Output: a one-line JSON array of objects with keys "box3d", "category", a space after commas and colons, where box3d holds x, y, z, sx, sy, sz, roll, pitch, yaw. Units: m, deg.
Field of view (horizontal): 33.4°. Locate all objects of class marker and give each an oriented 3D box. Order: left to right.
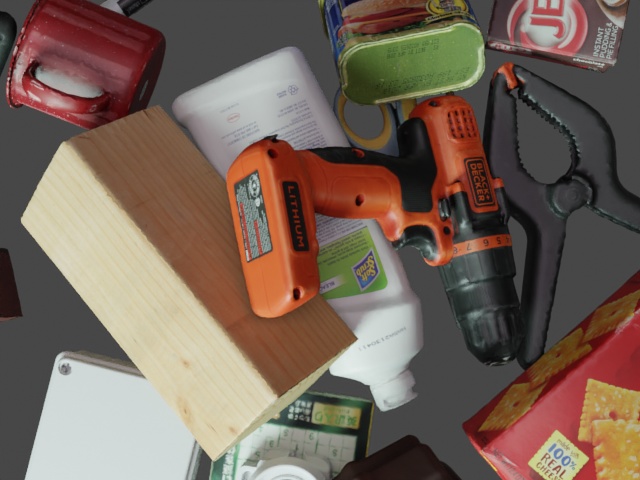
[{"box3d": [-0.106, -0.193, 0.767, 0.121, 0.020, 0.020, -35, 87, 0], "category": "marker"}]

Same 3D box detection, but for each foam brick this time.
[{"box3d": [-0.257, 0.038, 0.744, 0.078, 0.053, 0.051, -12, 87, 2], "category": "foam brick"}]

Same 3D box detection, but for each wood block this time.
[{"box3d": [-0.087, 0.025, 0.695, 0.206, 0.090, 0.090, 49, 133, 9], "category": "wood block"}]

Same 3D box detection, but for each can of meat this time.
[{"box3d": [0.055, -0.139, 0.718, 0.102, 0.057, 0.084, -11, 44, 1], "category": "can of meat"}]

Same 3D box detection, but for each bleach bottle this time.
[{"box3d": [-0.005, 0.001, 0.733, 0.102, 0.068, 0.251, -24, 89, 2], "category": "bleach bottle"}]

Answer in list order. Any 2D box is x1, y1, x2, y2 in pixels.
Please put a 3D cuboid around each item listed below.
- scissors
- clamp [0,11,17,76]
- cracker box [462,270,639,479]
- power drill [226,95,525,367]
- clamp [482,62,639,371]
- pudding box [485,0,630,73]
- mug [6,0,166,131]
[{"box3d": [0.058, -0.034, 0.753, 0.096, 0.016, 0.202, 0, 86, 0], "category": "scissors"}, {"box3d": [-0.244, -0.083, 0.726, 0.039, 0.120, 0.171, 9, 92, -26], "category": "clamp"}, {"box3d": [0.228, 0.119, 0.698, 0.214, 0.072, 0.164, -41, 98, 1], "category": "cracker box"}, {"box3d": [0.042, 0.000, 0.677, 0.187, 0.057, 0.184, -6, 77, -33], "category": "power drill"}, {"box3d": [0.182, -0.030, 0.739, 0.164, 0.036, 0.210, -20, 91, -1], "category": "clamp"}, {"box3d": [0.170, -0.181, 0.745, 0.090, 0.039, 0.113, 12, 87, 4], "category": "pudding box"}, {"box3d": [-0.158, -0.114, 0.720, 0.081, 0.117, 0.093, 22, 115, -2], "category": "mug"}]
